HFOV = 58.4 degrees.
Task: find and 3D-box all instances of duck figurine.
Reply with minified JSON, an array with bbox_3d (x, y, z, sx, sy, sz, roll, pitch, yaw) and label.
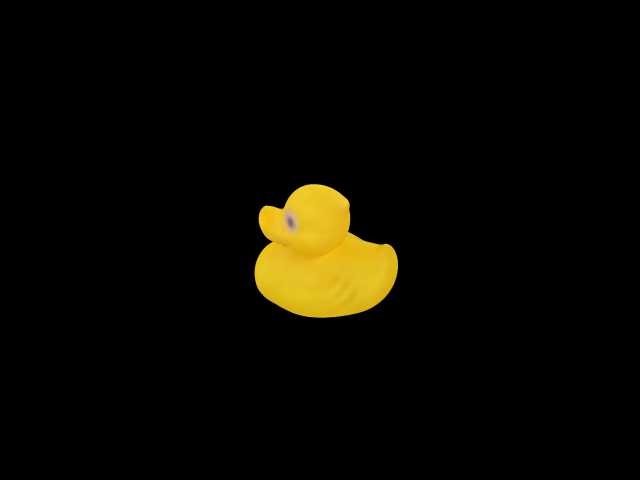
[{"bbox_3d":[0.004,0.001,0.400,0.104,0.086,0.077,6,43,7],"label":"duck figurine"}]
